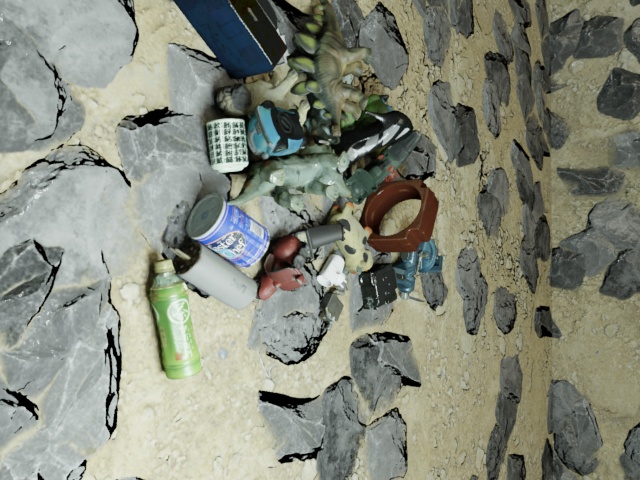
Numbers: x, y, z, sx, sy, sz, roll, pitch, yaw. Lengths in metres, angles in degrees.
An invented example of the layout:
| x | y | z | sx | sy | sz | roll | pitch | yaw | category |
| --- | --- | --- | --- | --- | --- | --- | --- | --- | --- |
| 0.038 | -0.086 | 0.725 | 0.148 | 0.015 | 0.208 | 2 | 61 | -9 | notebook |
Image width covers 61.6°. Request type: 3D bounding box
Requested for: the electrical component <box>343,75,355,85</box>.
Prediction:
| x | y | z | sx | sy | sz | roll | pitch | yaw | category |
| --- | --- | --- | --- | --- | --- | --- | --- | --- | --- |
| 0.050 | -0.412 | 1.446 | 0.074 | 0.048 | 0.119 | 14 | 101 | -47 | electrical component |

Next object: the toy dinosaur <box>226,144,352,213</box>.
| x | y | z | sx | sy | sz | roll | pitch | yaw | category |
| --- | --- | --- | --- | --- | --- | --- | --- | --- | --- |
| -0.076 | -0.143 | 1.207 | 0.405 | 0.192 | 0.131 | -10 | 108 | -39 | toy dinosaur |

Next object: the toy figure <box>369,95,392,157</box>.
| x | y | z | sx | sy | sz | roll | pitch | yaw | category |
| --- | --- | --- | --- | --- | --- | --- | --- | --- | --- |
| 0.174 | -0.329 | 1.567 | 0.082 | 0.089 | 0.180 | 5 | 80 | -65 | toy figure |

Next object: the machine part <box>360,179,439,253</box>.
| x | y | z | sx | sy | sz | roll | pitch | yaw | category |
| --- | --- | --- | --- | --- | --- | --- | --- | --- | --- |
| 0.223 | -0.066 | 1.516 | 0.087 | 0.201 | 0.201 | 44 | 56 | -42 | machine part |

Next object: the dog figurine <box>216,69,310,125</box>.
| x | y | z | sx | sy | sz | roll | pitch | yaw | category |
| --- | --- | --- | --- | --- | --- | --- | --- | --- | --- |
| -0.134 | -0.282 | 1.203 | 0.190 | 0.121 | 0.172 | -35 | 111 | -30 | dog figurine |

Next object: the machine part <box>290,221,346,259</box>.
| x | y | z | sx | sy | sz | roll | pitch | yaw | category |
| --- | --- | --- | --- | --- | --- | --- | --- | --- | --- |
| -0.003 | -0.004 | 1.337 | 0.139 | 0.039 | 0.084 | -20 | 98 | -16 | machine part |

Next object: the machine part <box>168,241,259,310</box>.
| x | y | z | sx | sy | sz | roll | pitch | yaw | category |
| --- | --- | --- | --- | --- | --- | --- | --- | --- | --- |
| -0.208 | 0.075 | 1.088 | 0.243 | 0.079 | 0.079 | 42 | 57 | -40 | machine part |

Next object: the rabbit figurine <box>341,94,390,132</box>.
| x | y | z | sx | sy | sz | roll | pitch | yaw | category |
| --- | --- | --- | --- | --- | --- | --- | --- | --- | --- |
| 0.107 | -0.299 | 1.435 | 0.170 | 0.121 | 0.158 | -33 | 123 | 1 | rabbit figurine |

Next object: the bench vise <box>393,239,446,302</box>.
| x | y | z | sx | sy | sz | roll | pitch | yaw | category |
| --- | --- | --- | --- | --- | --- | --- | --- | --- | --- |
| 0.317 | 0.079 | 1.684 | 0.240 | 0.129 | 0.223 | 3 | 85 | -43 | bench vise |

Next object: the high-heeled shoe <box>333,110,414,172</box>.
| x | y | z | sx | sy | sz | roll | pitch | yaw | category |
| --- | --- | --- | --- | --- | --- | --- | --- | --- | --- |
| 0.126 | -0.237 | 1.392 | 0.145 | 0.248 | 0.086 | 16 | 40 | -27 | high-heeled shoe |

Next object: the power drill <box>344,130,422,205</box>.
| x | y | z | sx | sy | sz | roll | pitch | yaw | category |
| --- | --- | --- | --- | --- | --- | --- | --- | --- | --- |
| 0.155 | -0.191 | 1.425 | 0.086 | 0.232 | 0.207 | 45 | 44 | -6 | power drill |

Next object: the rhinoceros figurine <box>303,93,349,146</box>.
| x | y | z | sx | sy | sz | roll | pitch | yaw | category |
| --- | --- | --- | --- | --- | --- | --- | --- | --- | --- |
| 0.009 | -0.306 | 1.363 | 0.112 | 0.073 | 0.190 | -1 | 82 | -35 | rhinoceros figurine |

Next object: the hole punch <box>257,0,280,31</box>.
| x | y | z | sx | sy | sz | roll | pitch | yaw | category |
| --- | --- | --- | --- | --- | --- | --- | --- | --- | --- |
| -0.158 | -0.508 | 1.197 | 0.142 | 0.092 | 0.116 | 45 | 28 | -35 | hole punch |

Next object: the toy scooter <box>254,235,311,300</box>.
| x | y | z | sx | sy | sz | roll | pitch | yaw | category |
| --- | --- | --- | --- | --- | --- | --- | --- | --- | --- |
| -0.072 | 0.059 | 1.209 | 0.075 | 0.135 | 0.184 | 52 | 49 | -32 | toy scooter |

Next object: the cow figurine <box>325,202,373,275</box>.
| x | y | z | sx | sy | sz | roll | pitch | yaw | category |
| --- | --- | --- | --- | --- | --- | --- | --- | --- | --- |
| 0.082 | 0.009 | 1.435 | 0.194 | 0.086 | 0.127 | 53 | 52 | -29 | cow figurine |

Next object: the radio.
| x | y | z | sx | sy | sz | roll | pitch | yaw | category |
| --- | --- | --- | --- | --- | --- | --- | --- | --- | --- |
| -0.186 | -0.447 | 1.108 | 0.229 | 0.131 | 0.073 | 51 | 51 | -34 | radio |

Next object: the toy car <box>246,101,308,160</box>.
| x | y | z | sx | sy | sz | roll | pitch | yaw | category |
| --- | --- | --- | --- | --- | --- | --- | --- | --- | --- |
| -0.103 | -0.226 | 1.146 | 0.161 | 0.103 | 0.109 | -17 | 87 | -60 | toy car |

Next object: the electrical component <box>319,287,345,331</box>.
| x | y | z | sx | sy | sz | roll | pitch | yaw | category |
| --- | --- | --- | --- | --- | --- | --- | --- | --- | --- |
| 0.033 | 0.174 | 1.395 | 0.078 | 0.045 | 0.102 | 54 | 50 | -31 | electrical component |

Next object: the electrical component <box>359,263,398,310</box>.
| x | y | z | sx | sy | sz | roll | pitch | yaw | category |
| --- | --- | --- | --- | --- | --- | --- | --- | --- | --- |
| 0.175 | 0.129 | 1.558 | 0.134 | 0.058 | 0.114 | -23 | 107 | -48 | electrical component |

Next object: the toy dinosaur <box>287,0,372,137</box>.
| x | y | z | sx | sy | sz | roll | pitch | yaw | category |
| --- | --- | --- | --- | --- | --- | --- | --- | --- | --- |
| 0.022 | -0.444 | 1.320 | 0.198 | 0.105 | 0.471 | 10 | 61 | -15 | toy dinosaur |
